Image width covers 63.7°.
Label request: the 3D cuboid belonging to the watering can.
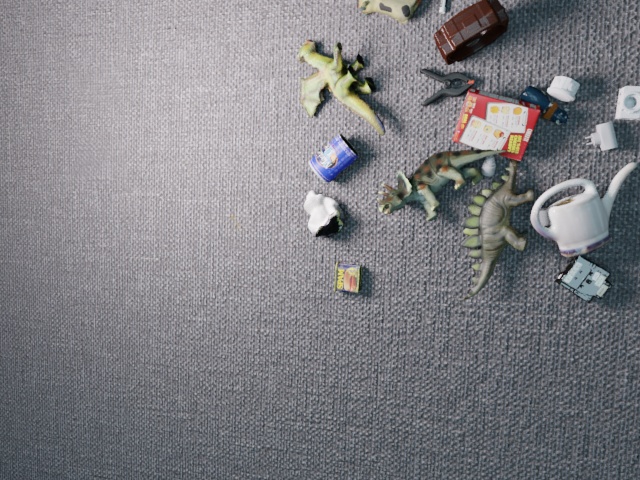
[{"bbox_3d":[0.794,-0.082,1.511,0.348,0.105,0.223,-21,98,0],"label":"watering can"}]

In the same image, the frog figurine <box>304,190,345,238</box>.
[{"bbox_3d":[0.005,-0.088,1.756,0.135,0.122,0.162,-60,43,22],"label":"frog figurine"}]

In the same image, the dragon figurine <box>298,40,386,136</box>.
[{"bbox_3d":[0.044,-0.493,1.712,0.240,0.123,0.411,-23,87,34],"label":"dragon figurine"}]
